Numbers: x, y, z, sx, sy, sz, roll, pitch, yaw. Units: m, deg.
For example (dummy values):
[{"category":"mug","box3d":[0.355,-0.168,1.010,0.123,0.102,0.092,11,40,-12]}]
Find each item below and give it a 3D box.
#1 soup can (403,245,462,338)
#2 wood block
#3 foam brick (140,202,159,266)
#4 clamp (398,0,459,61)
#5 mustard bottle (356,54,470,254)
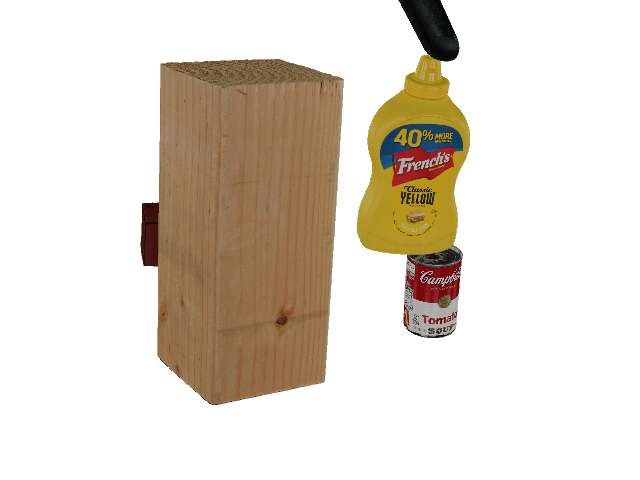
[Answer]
[{"category":"soup can","box3d":[0.138,0.061,1.322,0.068,0.102,0.068,1,25,-1]},{"category":"wood block","box3d":[-0.049,-0.009,0.703,0.090,0.206,0.090,-7,21,-31]},{"category":"foam brick","box3d":[-0.149,-0.007,1.122,0.078,0.051,0.053,-1,25,-13]},{"category":"clamp","box3d":[0.040,-0.227,0.729,0.209,0.164,0.036,26,-23,-15]},{"category":"mustard bottle","box3d":[0.092,-0.082,1.012,0.096,0.192,0.058,1,27,-8]}]
